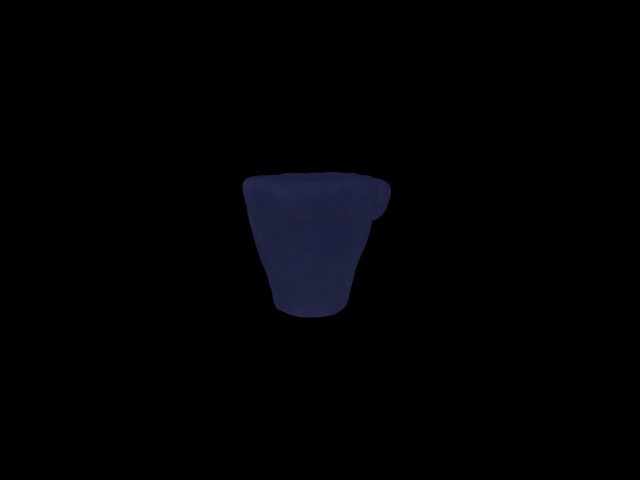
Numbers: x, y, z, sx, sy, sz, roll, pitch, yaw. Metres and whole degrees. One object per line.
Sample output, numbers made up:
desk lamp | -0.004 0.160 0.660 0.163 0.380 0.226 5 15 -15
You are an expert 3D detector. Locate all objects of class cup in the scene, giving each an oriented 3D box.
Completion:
cup | 0.004 0.001 0.400 0.118 0.095 0.091 -8 13 -39
